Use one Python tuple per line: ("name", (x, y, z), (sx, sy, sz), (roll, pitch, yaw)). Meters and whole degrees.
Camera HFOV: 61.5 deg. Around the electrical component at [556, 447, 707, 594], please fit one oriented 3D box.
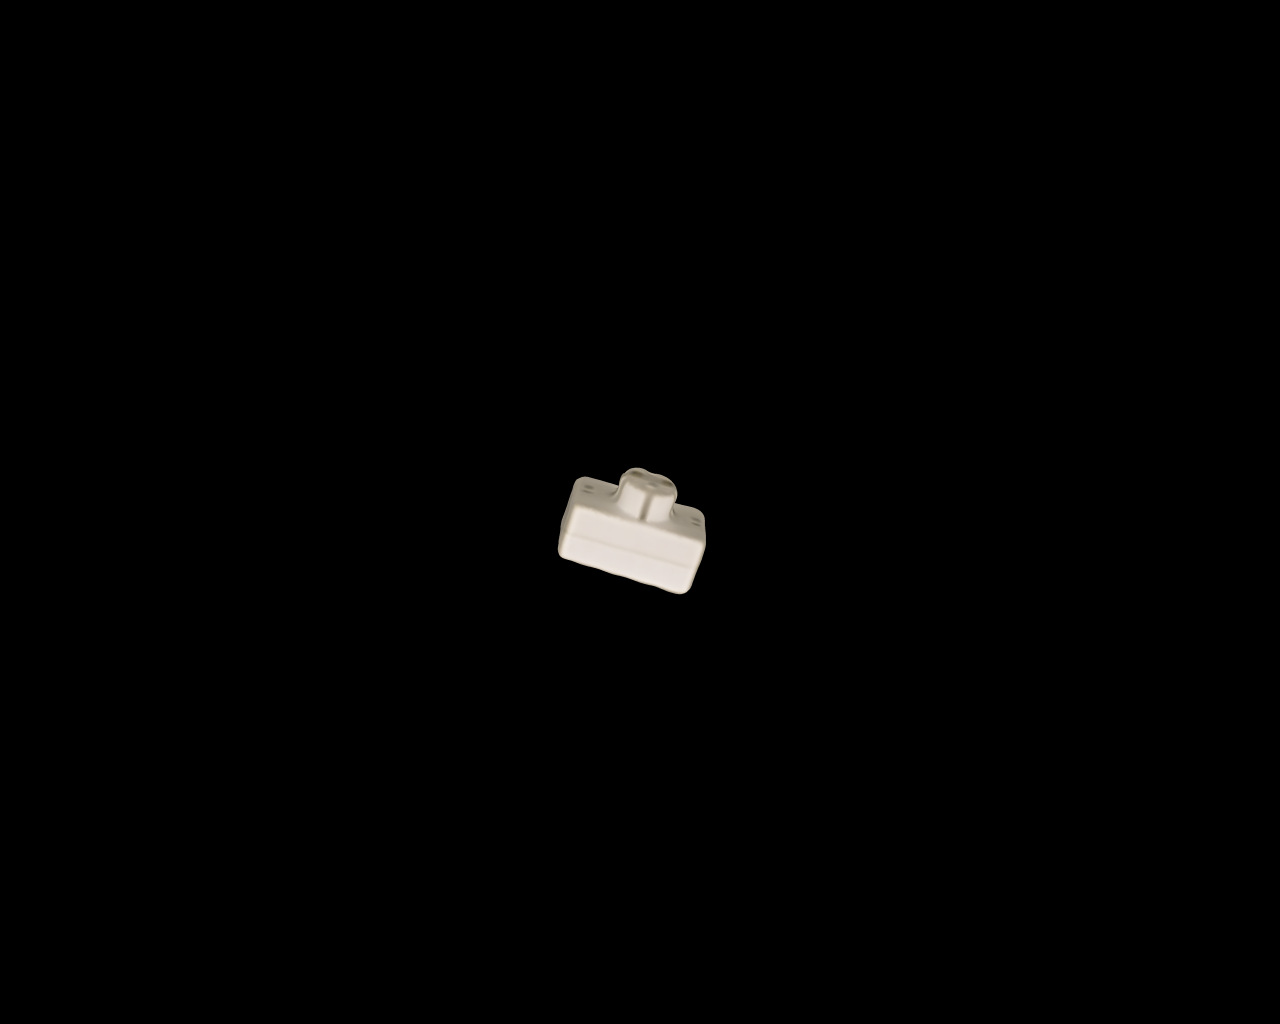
("electrical component", (0.001, -0.003, 0.650), (0.083, 0.075, 0.047), (17, 22, -7))
